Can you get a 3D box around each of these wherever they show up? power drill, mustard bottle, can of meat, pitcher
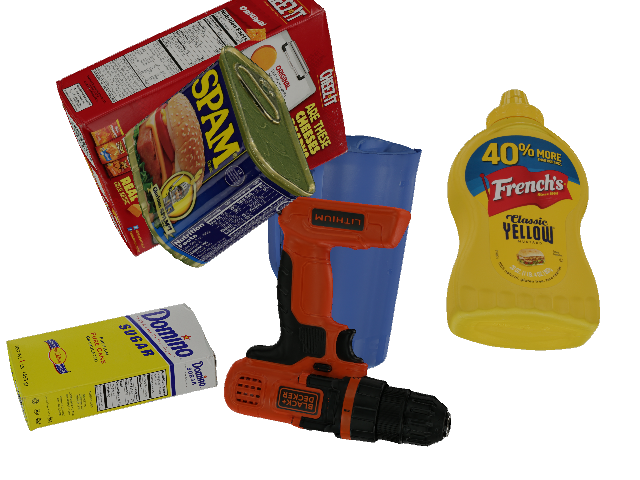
[{"bbox_3d":[0.022,0.064,0.850,0.184,0.187,0.057,8,-2,12],"label":"power drill"},{"bbox_3d":[0.136,-0.023,0.731,0.096,0.191,0.058,4,-30,-1],"label":"mustard bottle"},{"bbox_3d":[-0.061,-0.047,0.612,0.084,0.102,0.057,-35,-39,20],"label":"can of meat"},{"bbox_3d":[0.020,0.011,1.130,0.149,0.243,0.145,6,12,2],"label":"pitcher"}]

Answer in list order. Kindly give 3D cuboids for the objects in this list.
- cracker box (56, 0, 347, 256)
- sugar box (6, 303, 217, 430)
[{"bbox_3d":[-0.092,-0.102,0.888,0.213,0.072,0.164,-28,-37,-13],"label":"cracker box"},{"bbox_3d":[-0.193,0.113,0.988,0.176,0.048,0.093,-14,35,-18],"label":"sugar box"}]
